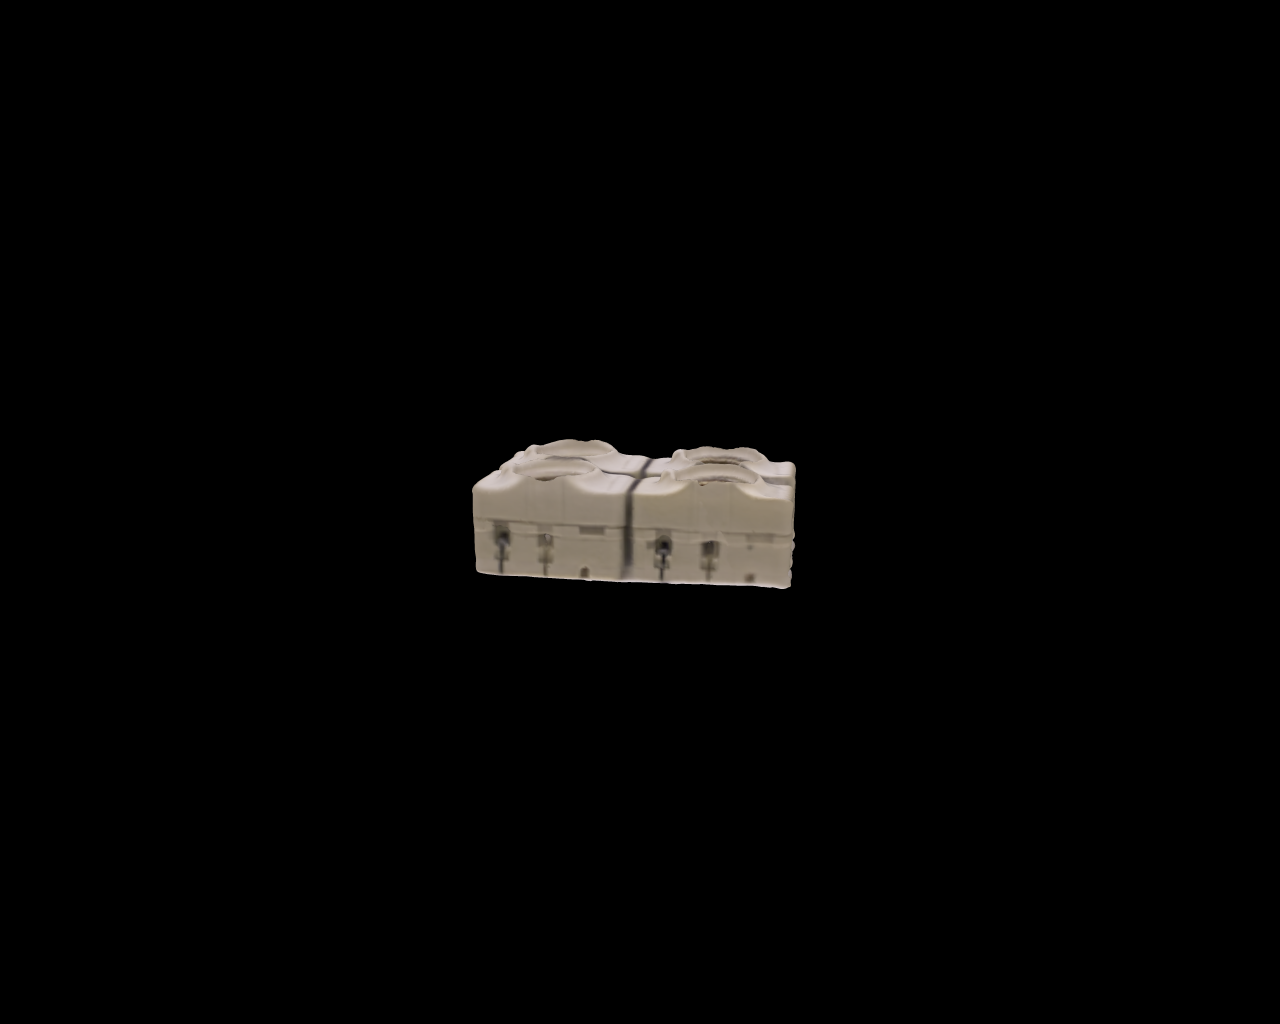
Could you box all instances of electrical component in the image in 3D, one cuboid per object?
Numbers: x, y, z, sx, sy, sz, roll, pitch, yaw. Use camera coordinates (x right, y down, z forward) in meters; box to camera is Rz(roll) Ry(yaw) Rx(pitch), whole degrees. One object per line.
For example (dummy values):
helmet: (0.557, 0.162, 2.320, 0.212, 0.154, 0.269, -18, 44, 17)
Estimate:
electrical component: (0.001, -0.003, 0.650, 0.186, 0.060, 0.105, 3, 16, 9)
